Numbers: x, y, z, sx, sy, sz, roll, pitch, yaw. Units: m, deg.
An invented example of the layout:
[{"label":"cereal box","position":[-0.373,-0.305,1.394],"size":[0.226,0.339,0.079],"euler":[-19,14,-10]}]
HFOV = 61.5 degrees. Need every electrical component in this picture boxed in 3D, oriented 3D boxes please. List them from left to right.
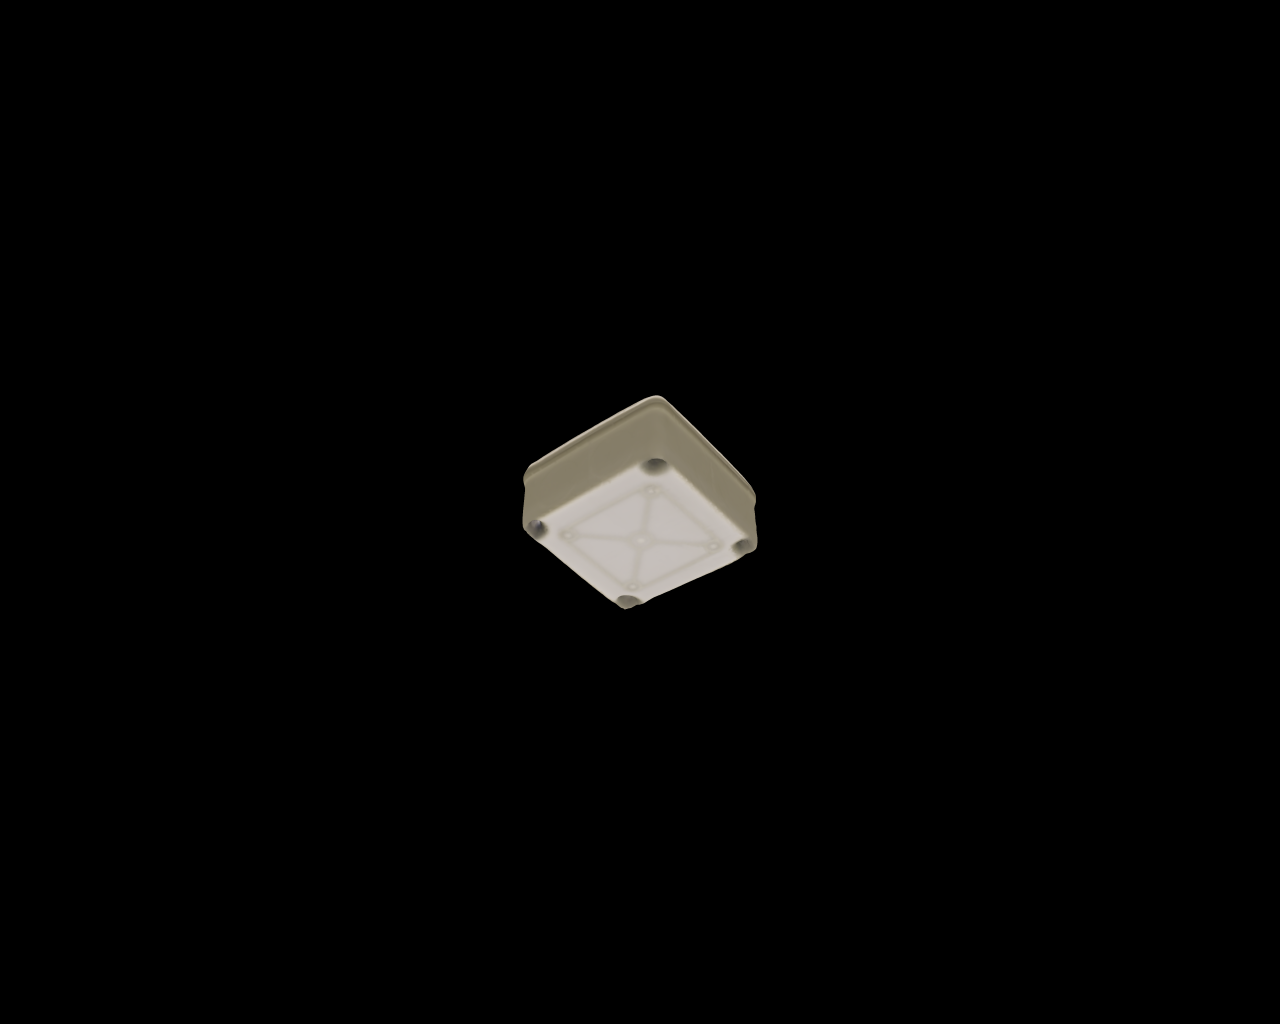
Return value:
[{"label":"electrical component","position":[0.001,-0.003,0.650],"size":[0.108,0.056,0.108],"euler":[-27,-49,26]}]
